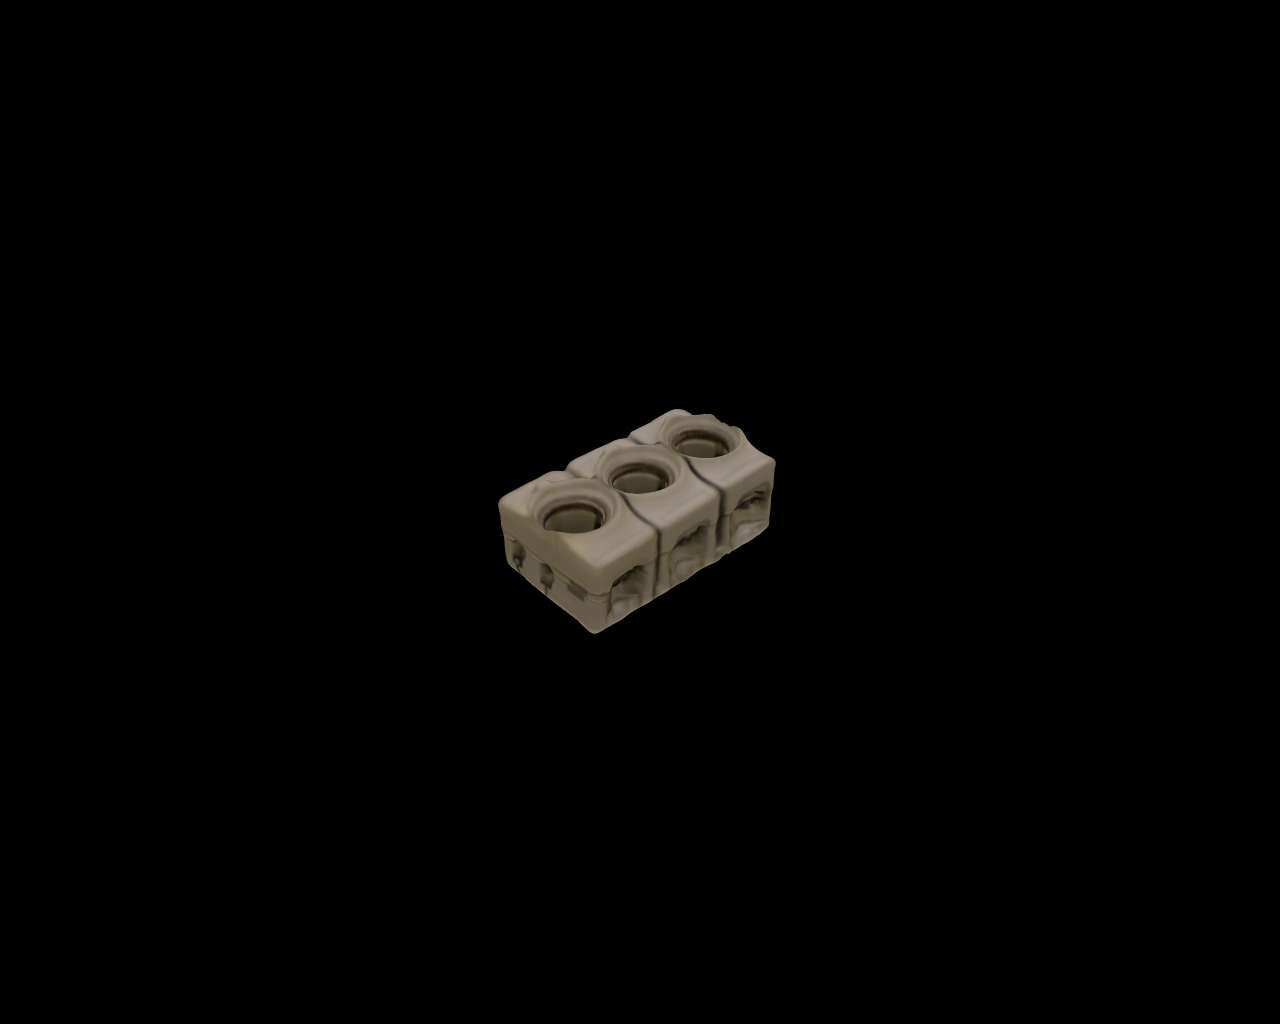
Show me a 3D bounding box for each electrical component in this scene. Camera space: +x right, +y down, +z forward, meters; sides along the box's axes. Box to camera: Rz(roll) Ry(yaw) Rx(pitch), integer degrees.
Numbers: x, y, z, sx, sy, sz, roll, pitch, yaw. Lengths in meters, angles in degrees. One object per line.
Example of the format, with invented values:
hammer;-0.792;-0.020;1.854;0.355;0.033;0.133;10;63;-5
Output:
electrical component;0.001;-0.003;0.650;0.150;0.061;0.089;-29;46;-33
